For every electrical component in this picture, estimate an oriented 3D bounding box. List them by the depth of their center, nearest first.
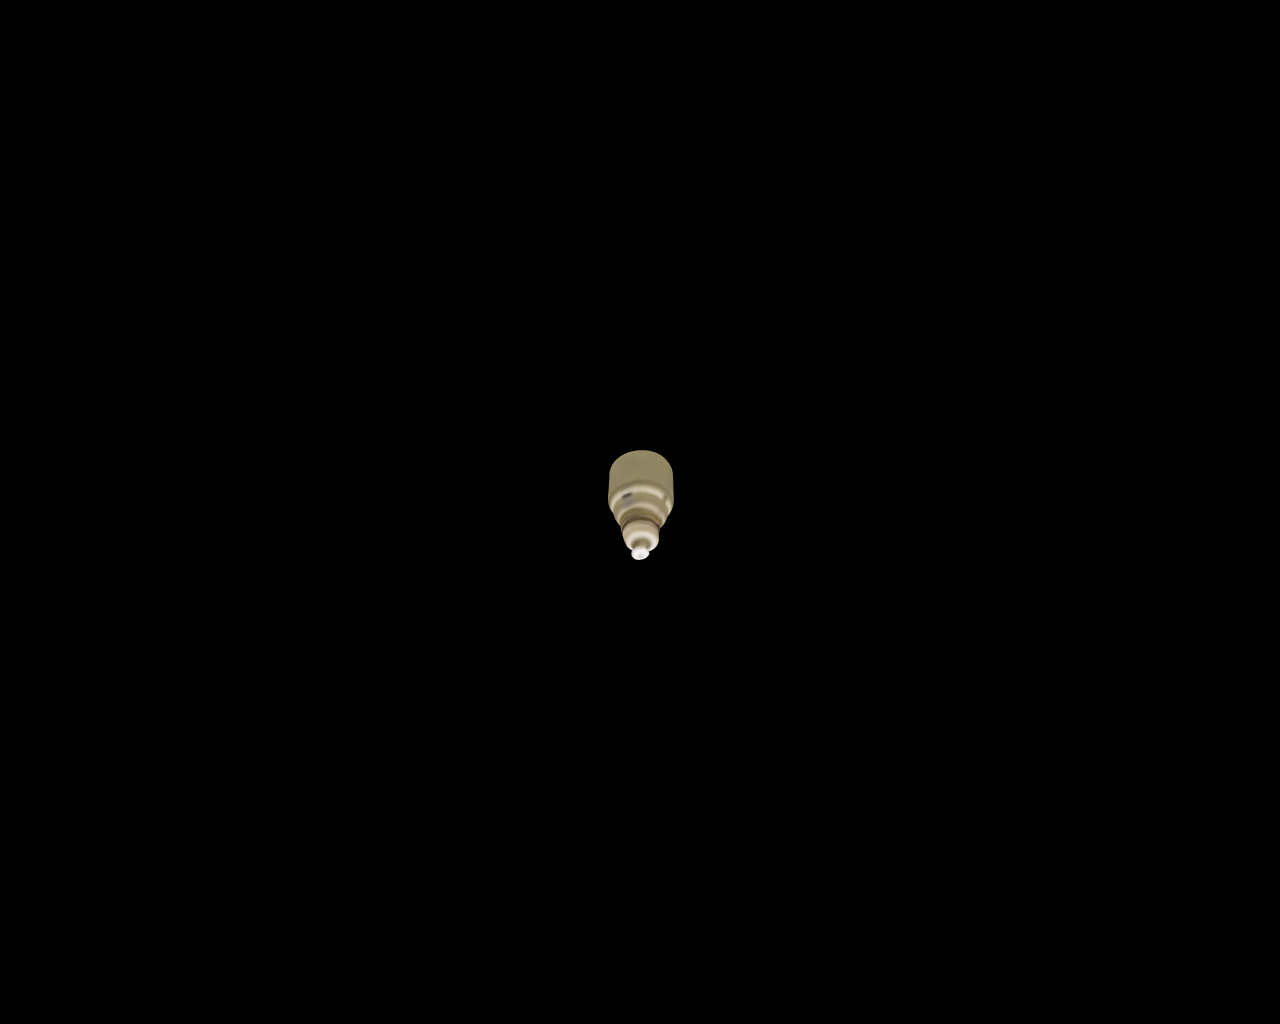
[{"bbox_3d":[0.001,-0.003,0.650,0.040,0.078,0.040,0,-43,0],"label":"electrical component"}]
